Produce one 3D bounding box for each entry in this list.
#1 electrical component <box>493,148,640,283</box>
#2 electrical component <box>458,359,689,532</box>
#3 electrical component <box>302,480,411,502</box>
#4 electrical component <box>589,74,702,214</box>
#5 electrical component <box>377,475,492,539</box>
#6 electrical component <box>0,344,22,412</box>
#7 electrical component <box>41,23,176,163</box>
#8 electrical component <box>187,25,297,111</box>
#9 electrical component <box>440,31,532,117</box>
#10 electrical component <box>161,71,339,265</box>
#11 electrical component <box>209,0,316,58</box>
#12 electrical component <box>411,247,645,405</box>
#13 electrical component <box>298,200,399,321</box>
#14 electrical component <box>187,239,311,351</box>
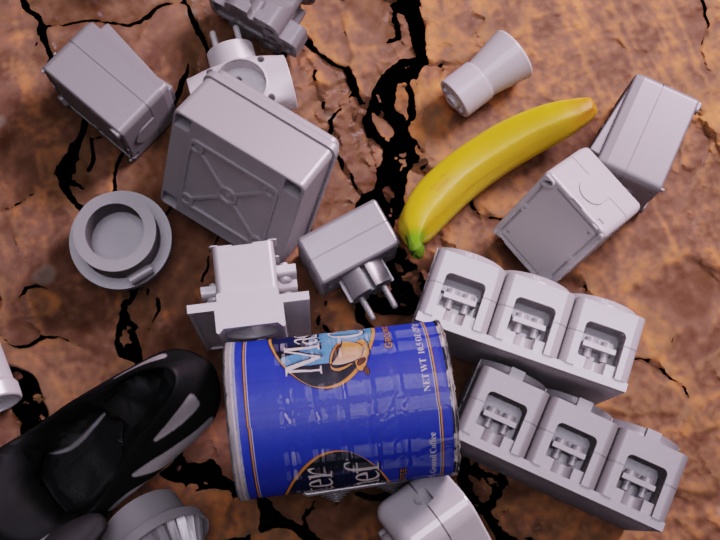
[{"bbox_3d":[0.151,-0.036,0.796,0.061,0.096,0.061,-34,79,-37],"label":"electrical component"},{"bbox_3d":[0.140,0.122,0.753,0.150,0.089,0.061,24,77,4],"label":"electrical component"},{"bbox_3d":[-0.004,0.113,0.771,0.100,0.048,0.099,-8,77,-4],"label":"electrical component"},{"bbox_3d":[0.212,-0.103,0.822,0.061,0.061,0.096,25,77,4],"label":"electrical component"},{"bbox_3d":[0.054,0.188,0.733,0.059,0.054,0.095,-34,125,-9],"label":"electrical component"},{"bbox_3d":[-0.270,0.077,0.776,0.040,0.040,0.046,-22,73,-7],"label":"electrical component"},{"bbox_3d":[-0.191,-0.141,0.817,0.096,0.061,0.061,40,79,7],"label":"electrical component"},{"bbox_3d":[-0.096,-0.152,0.831,0.077,0.044,0.079,-15,78,-6],"label":"electrical component"},{"bbox_3d":[0.096,-0.150,0.841,0.065,0.044,0.044,-38,81,-5],"label":"electrical component"},{"bbox_3d":[-0.082,-0.071,0.777,0.109,0.108,0.056,31,54,5],"label":"electrical component"},{"bbox_3d":[-0.069,-0.211,0.840,0.078,0.058,0.057,30,80,5],"label":"electrical component"},{"bbox_3d":[0.116,0.039,0.772,0.150,0.089,0.061,19,77,2],"label":"electrical component"},{"bbox_3d":[0.000,0.000,0.798,0.066,0.047,0.076,-28,80,-8],"label":"electrical component"},{"bbox_3d":[-0.076,0.024,0.752,0.079,0.121,0.063,-7,75,-4],"label":"electrical component"}]
